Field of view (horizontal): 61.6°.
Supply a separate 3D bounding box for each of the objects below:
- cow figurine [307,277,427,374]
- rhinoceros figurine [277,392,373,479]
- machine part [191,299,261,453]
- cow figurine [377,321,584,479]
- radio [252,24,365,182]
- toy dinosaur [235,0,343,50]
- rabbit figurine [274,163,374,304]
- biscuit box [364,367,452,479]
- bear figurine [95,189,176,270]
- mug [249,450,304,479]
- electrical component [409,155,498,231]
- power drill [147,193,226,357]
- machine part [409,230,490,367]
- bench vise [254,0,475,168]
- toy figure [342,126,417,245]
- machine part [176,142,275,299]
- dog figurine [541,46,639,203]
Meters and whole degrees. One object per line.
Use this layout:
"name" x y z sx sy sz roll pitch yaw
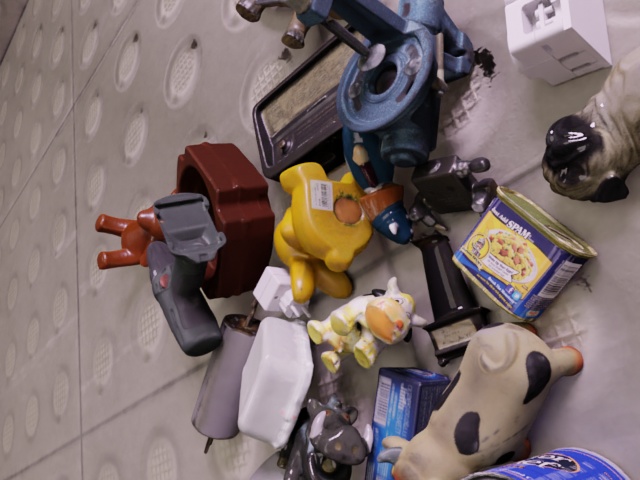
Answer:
"cow figurine" 0.061 0.087 0.578 0.068 0.098 0.167 60 149 3
"rhinoceros figurine" 0.006 0.228 0.600 0.190 0.073 0.112 132 157 -74
"machine part" -0.131 0.200 0.793 0.079 0.079 0.243 26 102 47
"cow figurine" 0.134 0.162 0.472 0.086 0.127 0.194 40 109 48
"radio" 0.008 -0.171 0.718 0.230 0.073 0.131 -29 61 41
"toy dinosaur" -0.023 -0.379 0.760 0.472 0.105 0.198 14 75 55
"rabbit figurine" -0.001 -0.002 0.689 0.173 0.122 0.162 -25 73 58
"biscuit box" 0.088 0.235 0.555 0.059 0.062 0.202 4 85 49
"bear figurine" -0.339 -0.021 1.033 0.196 0.132 0.120 -30 63 47
"mug" -0.052 0.329 0.677 0.110 0.080 0.107 32 96 52
"electrical component" 0.137 -0.046 0.560 0.102 0.078 0.045 -1 56 42
"power drill" -0.200 0.033 0.756 0.232 0.086 0.207 58 140 32
"machine part" 0.133 0.055 0.564 0.084 0.039 0.139 -40 56 45
"bench vise" 0.064 -0.198 0.532 0.129 0.240 0.223 10 82 50
"toy figure" 0.067 -0.066 0.611 0.058 0.064 0.154 -21 84 62
"machine part" -0.147 -0.030 0.809 0.201 0.087 0.201 49 140 42
"dog figurine" 0.279 -0.089 0.403 0.172 0.121 0.190 52 134 44
